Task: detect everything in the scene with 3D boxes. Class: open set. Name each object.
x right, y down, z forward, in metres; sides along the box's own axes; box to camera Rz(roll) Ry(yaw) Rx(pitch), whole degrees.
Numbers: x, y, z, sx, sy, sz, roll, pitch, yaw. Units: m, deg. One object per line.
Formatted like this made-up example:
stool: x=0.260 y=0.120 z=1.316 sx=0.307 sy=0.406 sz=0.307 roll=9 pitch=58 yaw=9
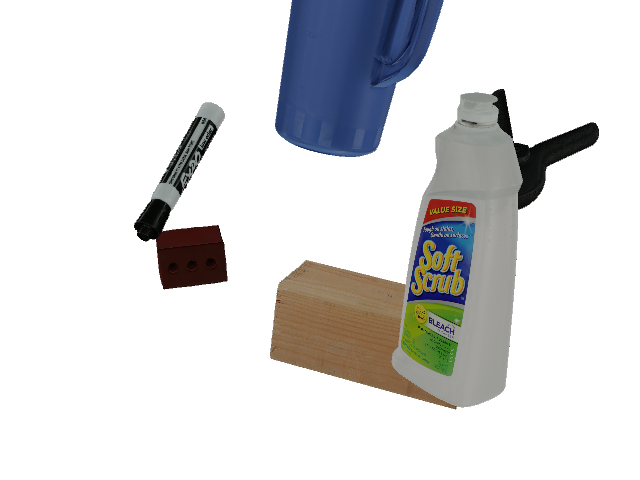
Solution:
foam brick: x=-0.152 y=0.019 z=1.248 sx=0.078 sy=0.053 sz=0.051 roll=-7 pitch=27 yaw=-8
wood block: x=0.060 y=0.097 z=1.133 sx=0.206 sy=0.091 sz=0.090 roll=14 pitch=21 yaw=17
marker: x=-0.098 y=-0.048 z=0.748 sx=0.020 sy=0.121 sz=0.020 roll=16 pitch=-33 yaw=11
clamp: x=0.191 y=-0.089 z=1.085 sx=0.120 sy=0.039 sz=0.171 roll=29 pitch=56 yaw=30
bleach bottle: x=0.112 y=0.004 z=0.863 sx=0.067 sy=0.251 sz=0.103 roll=-15 pitch=28 yaw=-33
pitcher: x=0.036 y=-0.206 z=1.036 sx=0.145 sy=0.243 sz=0.149 roll=12 pitch=19 yaw=0
